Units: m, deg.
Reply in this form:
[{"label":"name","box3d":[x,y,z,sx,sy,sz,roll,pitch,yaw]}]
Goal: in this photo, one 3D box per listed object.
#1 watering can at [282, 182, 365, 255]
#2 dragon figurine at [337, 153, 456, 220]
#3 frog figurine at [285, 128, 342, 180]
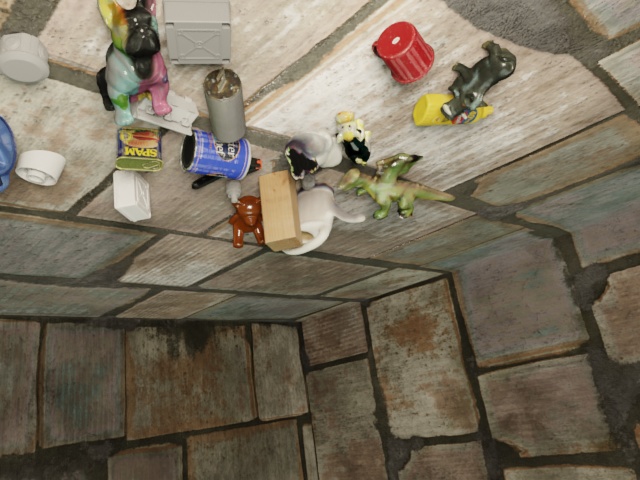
[{"label":"watering can","box3d":[0.005,-0.077,1.537,0.344,0.229,0.103,-24,137,37]},{"label":"dragon figurine","box3d":[0.247,-0.174,1.556,0.411,0.124,0.238,-7,153,-9]},{"label":"frog figurine","box3d":[-0.006,-0.232,1.306,0.162,0.123,0.134,-39,171,-36]}]
